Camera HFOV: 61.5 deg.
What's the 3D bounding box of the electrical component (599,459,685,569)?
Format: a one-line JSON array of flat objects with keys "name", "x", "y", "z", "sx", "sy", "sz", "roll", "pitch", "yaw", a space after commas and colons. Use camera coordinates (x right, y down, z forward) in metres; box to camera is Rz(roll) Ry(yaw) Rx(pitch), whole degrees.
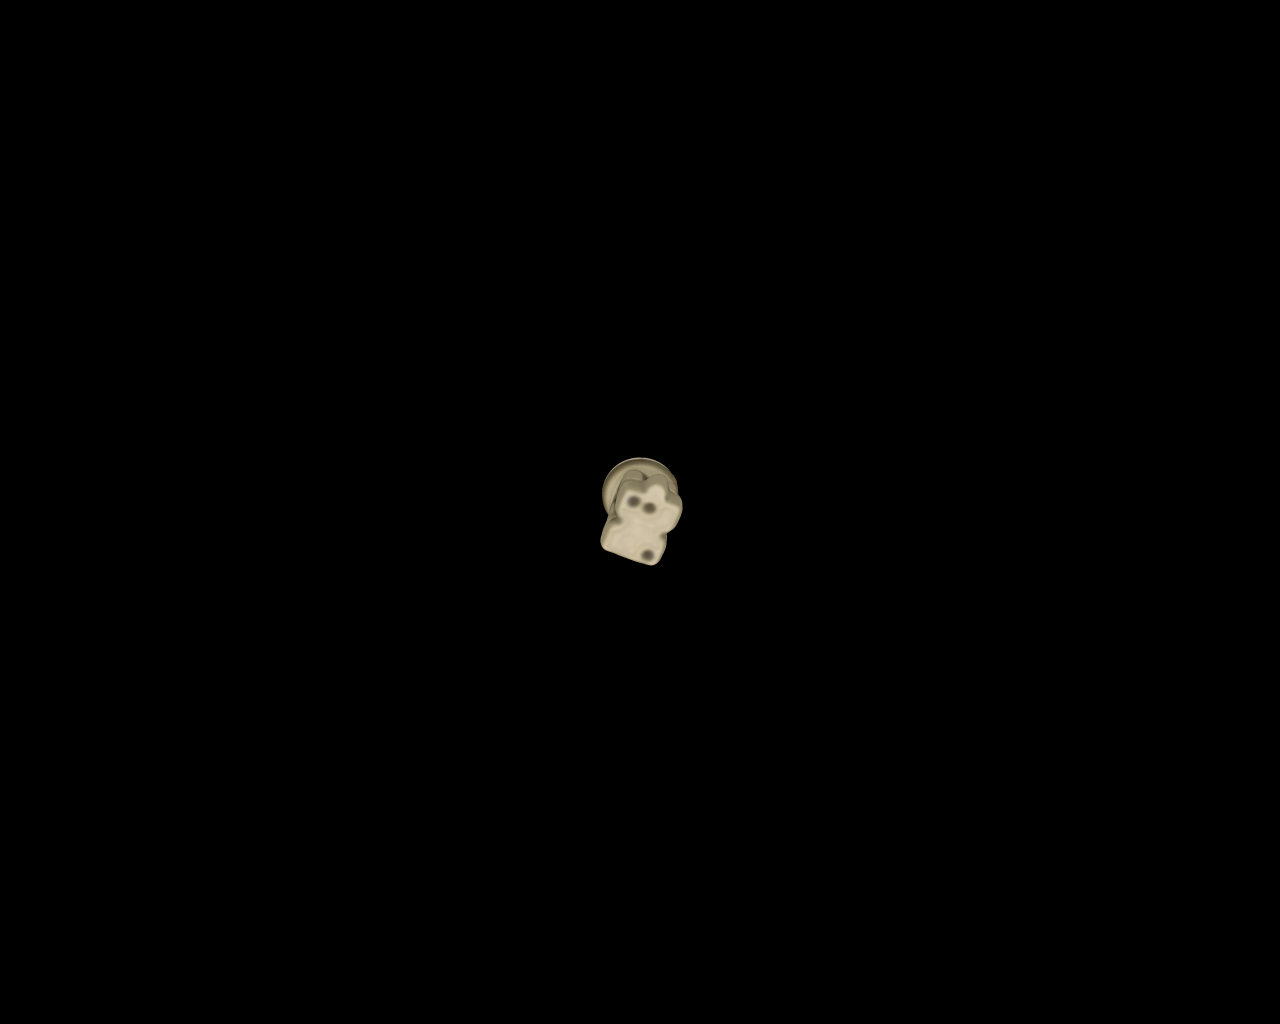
[{"name": "electrical component", "x": 0.001, "y": -0.003, "z": 0.650, "sx": 0.048, "sy": 0.066, "sz": 0.055, "roll": 20, "pitch": 24, "yaw": -9}]
